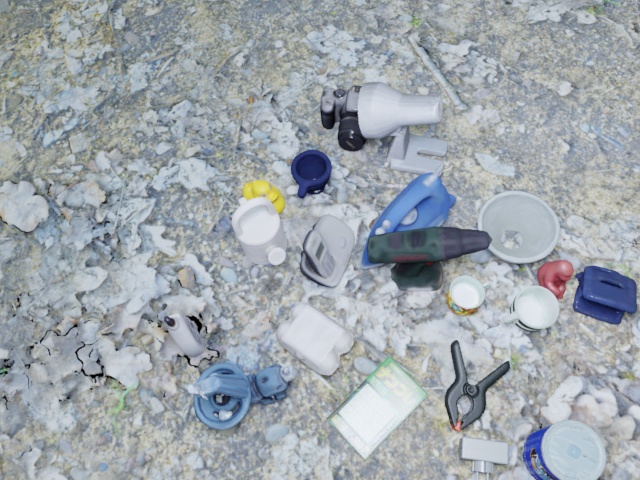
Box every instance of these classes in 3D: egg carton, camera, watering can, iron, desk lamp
[{"bbox_3d":[-0.012,0.199,1.161,0.150,0.069,0.107,32,72,17],"label":"egg carton"},{"bbox_3d":[0.065,-0.289,1.353,0.143,0.101,0.137,7,67,8],"label":"camera"},{"bbox_3d":[-0.124,-0.024,1.200,0.172,0.194,0.101,34,73,18],"label":"watering can"},{"bbox_3d":[0.177,-0.049,1.216,0.118,0.141,0.258,41,75,19],"label":"iron"},{"bbox_3d":[0.187,-0.251,1.265,0.203,0.214,0.118,11,68,10],"label":"desk lamp"}]

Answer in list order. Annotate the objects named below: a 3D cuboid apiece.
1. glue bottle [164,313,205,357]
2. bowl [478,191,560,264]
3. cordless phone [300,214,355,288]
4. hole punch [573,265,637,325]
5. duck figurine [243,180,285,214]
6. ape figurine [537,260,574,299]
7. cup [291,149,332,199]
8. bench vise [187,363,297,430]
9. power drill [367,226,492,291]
[{"bbox_3d":[-0.276,0.179,1.135,0.037,0.173,0.078,-25,66,-6],"label":"glue bottle"},{"bbox_3d":[0.415,-0.016,1.219,0.167,0.075,0.167,-2,66,4],"label":"bowl"},{"bbox_3d":[0.011,0.004,1.182,0.094,0.185,0.148,15,68,11],"label":"cordless phone"},{"bbox_3d":[0.571,0.101,1.146,0.108,0.091,0.101,18,69,12],"label":"hole punch"},{"bbox_3d":[-0.132,-0.107,1.297,0.104,0.086,0.077,30,72,16],"label":"duck figurine"},{"bbox_3d":[0.487,0.070,1.166,0.078,0.092,0.076,-34,68,-10],"label":"ape figurine"},{"bbox_3d":[-0.020,-0.132,1.294,0.091,0.095,0.118,15,68,11],"label":"cup"},{"bbox_3d":[-0.155,0.264,1.062,0.207,0.220,0.121,-35,68,-11],"label":"bench vise"},{"bbox_3d":[0.209,0.034,1.140,0.229,0.208,0.075,-1,66,4],"label":"power drill"}]
